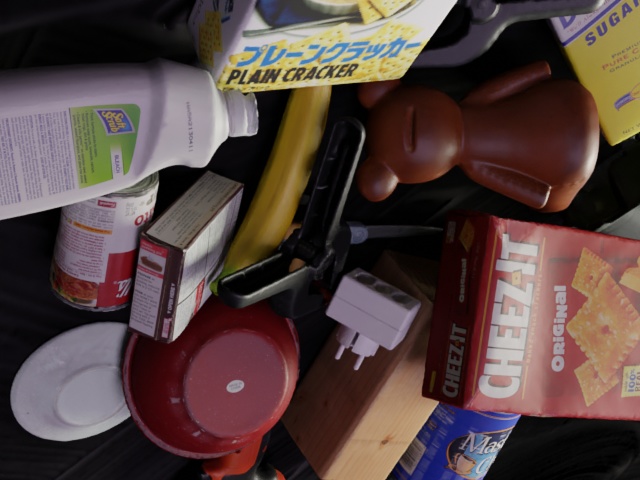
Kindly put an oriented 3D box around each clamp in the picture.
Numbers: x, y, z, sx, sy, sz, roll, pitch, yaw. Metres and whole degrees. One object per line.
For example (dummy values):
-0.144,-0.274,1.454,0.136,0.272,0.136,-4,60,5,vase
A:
0.130,-0.180,0.811,0.172,0.039,0.120,-40,107,19,clamp
-0.005,0.001,0.834,0.164,0.036,0.210,-56,163,-8,clamp

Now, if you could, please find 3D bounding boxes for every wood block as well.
0.061,0.122,1.007,0.090,0.090,0.206,13,117,-41,wood block

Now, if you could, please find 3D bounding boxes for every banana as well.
-0.029,-0.047,0.823,0.037,0.069,0.198,22,96,3,banana

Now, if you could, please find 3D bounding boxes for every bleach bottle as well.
-0.165,-0.062,0.684,0.250,0.068,0.103,-8,128,-13,bleach bottle

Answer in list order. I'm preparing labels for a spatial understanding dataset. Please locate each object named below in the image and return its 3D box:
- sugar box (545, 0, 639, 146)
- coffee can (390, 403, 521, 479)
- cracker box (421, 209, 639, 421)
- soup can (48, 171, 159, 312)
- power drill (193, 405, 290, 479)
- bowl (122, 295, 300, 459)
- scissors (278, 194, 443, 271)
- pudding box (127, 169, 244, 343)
0.243,-0.170,0.875,0.093,0.048,0.176,-29,126,12,sugar box
0.142,0.194,1.111,0.102,0.103,0.140,3,123,-35,coffee can
0.204,0.069,0.932,0.213,0.072,0.164,8,89,-29,cracker box
-0.156,-0.009,0.769,0.068,0.069,0.102,-5,127,-30,soup can
-0.108,0.207,0.992,0.184,0.057,0.188,-11,132,-27,power drill
-0.079,0.112,0.883,0.161,0.055,0.162,-5,101,-25,bowl
0.015,0.007,0.935,0.201,0.016,0.096,15,118,-40,scissors
-0.100,0.011,0.802,0.113,0.039,0.090,-58,164,-56,pudding box
